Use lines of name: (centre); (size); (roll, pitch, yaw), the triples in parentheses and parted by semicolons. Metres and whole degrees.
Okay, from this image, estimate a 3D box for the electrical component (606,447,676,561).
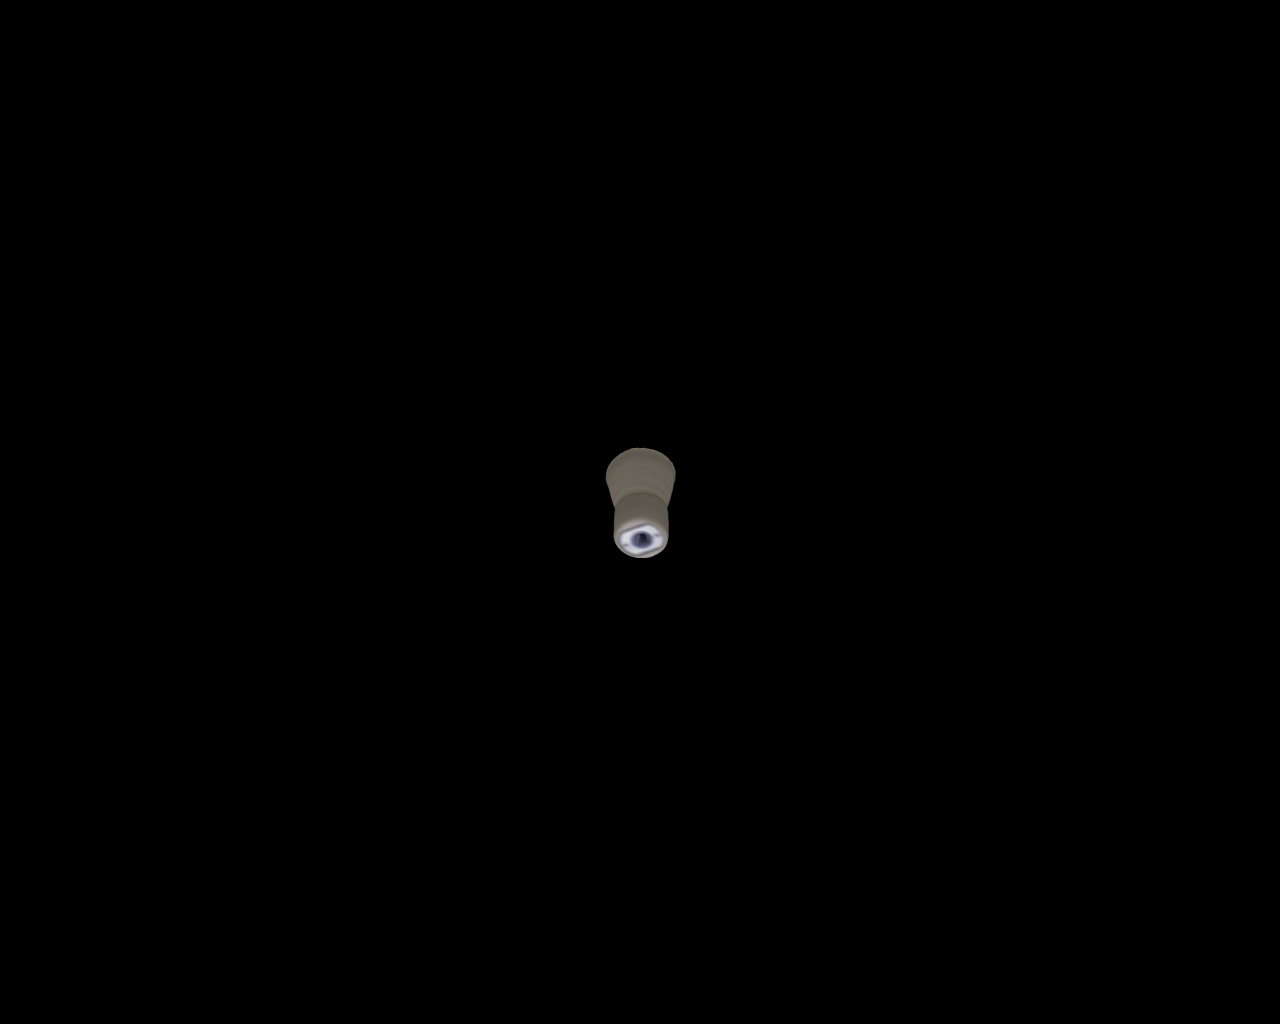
electrical component: (0.001, -0.003, 0.650); (0.044, 0.044, 0.065); (0, 41, 0)
